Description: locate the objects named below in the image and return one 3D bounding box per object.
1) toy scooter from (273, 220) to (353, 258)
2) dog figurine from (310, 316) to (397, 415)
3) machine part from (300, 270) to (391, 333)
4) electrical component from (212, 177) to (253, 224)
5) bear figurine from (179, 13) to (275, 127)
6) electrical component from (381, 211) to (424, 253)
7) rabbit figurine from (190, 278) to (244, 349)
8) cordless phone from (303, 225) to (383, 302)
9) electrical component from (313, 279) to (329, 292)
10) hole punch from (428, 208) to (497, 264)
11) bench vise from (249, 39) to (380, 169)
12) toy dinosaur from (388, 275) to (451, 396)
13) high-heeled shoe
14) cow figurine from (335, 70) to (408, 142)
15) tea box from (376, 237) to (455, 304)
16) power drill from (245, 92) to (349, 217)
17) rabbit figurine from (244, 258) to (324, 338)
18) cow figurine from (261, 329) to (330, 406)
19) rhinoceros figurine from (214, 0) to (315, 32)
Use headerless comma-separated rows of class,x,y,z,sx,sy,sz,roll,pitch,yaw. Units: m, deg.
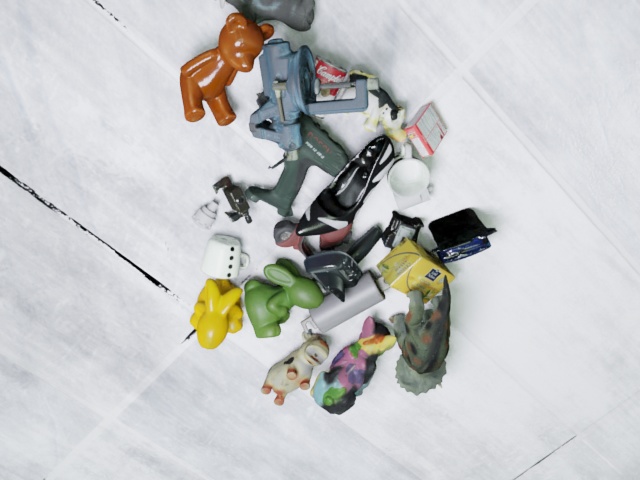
toy scooter,-0.002,-0.004,1.177,0.184,0.075,0.135,-20,122,3
dog figurine,0.086,0.286,1.260,0.109,0.191,0.219,38,120,16
machine part,0.062,0.143,1.244,0.243,0.079,0.079,-30,112,11
electrical component,-0.187,-0.082,1.139,0.045,0.078,0.102,-30,120,-15
bear figurine,-0.166,-0.311,0.985,0.196,0.120,0.132,-24,80,33
electrical component,0.178,0.002,1.202,0.075,0.048,0.119,12,113,-8
rabbit figurine,-0.222,0.165,1.188,0.122,0.173,0.162,20,116,-7
cordless phone,0.064,0.030,1.155,0.184,0.089,0.146,-48,149,-4
electrical component,0.026,0.073,1.240,0.063,0.021,0.094,33,107,-16
hole punch,0.309,0.006,1.180,0.142,0.116,0.092,-18,122,5
bench vise,-0.013,-0.248,0.966,0.241,0.129,0.223,0,105,14
toy dinosaur,0.232,0.227,1.178,0.131,0.192,0.404,-8,156,0
high-heeled shoe,0.050,-0.105,1.058,0.249,0.145,0.086,-39,69,-19
cow figurine,0.115,-0.265,1.072,0.167,0.068,0.098,25,105,-14
tea box,0.213,0.071,1.184,0.098,0.068,0.169,-46,139,17
power drill,-0.073,-0.165,1.105,0.232,0.086,0.207,29,102,-18
rabbit figurine,-0.075,0.121,1.209,0.170,0.121,0.159,-18,94,18
cow figurine,-0.050,0.300,1.296,0.085,0.127,0.195,39,121,-18
rhinoceros figurine,-0.099,-0.442,0.983,0.190,0.073,0.112,14,123,-11
